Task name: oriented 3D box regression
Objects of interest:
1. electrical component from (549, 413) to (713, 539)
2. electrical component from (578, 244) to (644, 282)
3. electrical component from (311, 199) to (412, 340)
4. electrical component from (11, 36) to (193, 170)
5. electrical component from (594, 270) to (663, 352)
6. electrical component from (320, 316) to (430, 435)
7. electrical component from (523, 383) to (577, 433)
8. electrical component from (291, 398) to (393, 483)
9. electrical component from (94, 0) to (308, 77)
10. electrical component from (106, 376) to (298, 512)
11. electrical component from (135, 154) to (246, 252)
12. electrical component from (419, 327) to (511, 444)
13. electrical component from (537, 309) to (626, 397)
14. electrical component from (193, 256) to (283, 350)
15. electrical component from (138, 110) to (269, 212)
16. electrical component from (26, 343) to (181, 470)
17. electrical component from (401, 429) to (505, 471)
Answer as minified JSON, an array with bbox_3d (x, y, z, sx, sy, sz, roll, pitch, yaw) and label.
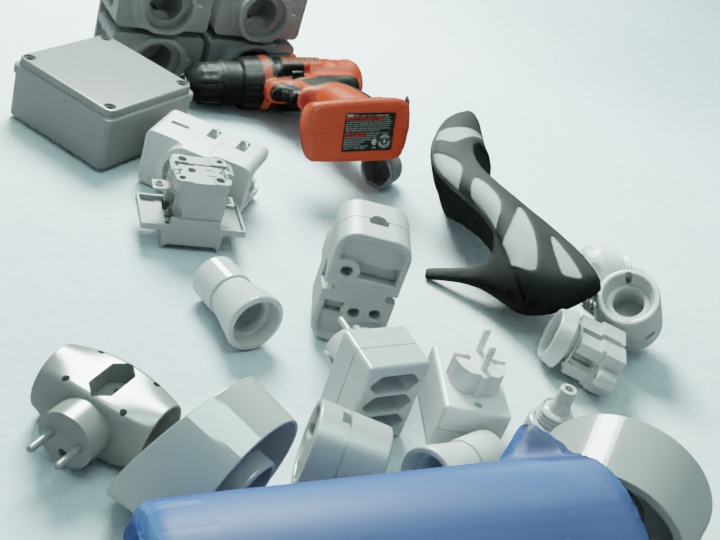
[{"bbox_3d":[0.147,0.146,0.635,0.108,0.108,0.060,28,39,13],"label":"electrical component"},{"bbox_3d":[0.219,0.001,0.943,0.062,0.043,0.043,8,34,-21],"label":"electrical component"},{"bbox_3d":[0.000,0.000,0.779,0.054,0.095,0.059,14,33,-10],"label":"electrical component"},{"bbox_3d":[-0.219,-0.144,0.913,0.109,0.056,0.109,32,34,18],"label":"electrical component"},{"bbox_3d":[0.217,0.032,0.871,0.055,0.047,0.055,-6,62,11],"label":"electrical component"},{"bbox_3d":[0.000,0.063,0.714,0.047,0.065,0.076,-3,39,-32],"label":"electrical component"},{"bbox_3d":[0.130,0.103,0.727,0.035,0.061,0.035,13,33,-9],"label":"electrical component"},{"bbox_3d":[-0.010,0.111,0.649,0.047,0.055,0.055,20,32,-7],"label":"electrical component"},{"bbox_3d":[-0.152,-0.235,1.036,0.186,0.105,0.060,-3,39,-31],"label":"electrical component"},{"bbox_3d":[-0.083,0.102,0.587,0.064,0.099,0.099,37,36,15],"label":"electrical component"},{"bbox_3d":[-0.127,-0.052,0.819,0.081,0.063,0.042,5,36,-23],"label":"electrical component"},{"bbox_3d":[0.075,0.074,0.726,0.047,0.076,0.065,11,33,-13],"label":"electrical component"},{"bbox_3d":[0.171,0.060,0.829,0.055,0.048,0.066,27,32,-3],"label":"electrical component"},{"bbox_3d":[-0.089,0.020,0.755,0.044,0.044,0.065,-8,37,-37],"label":"electrical component"},{"bbox_3d":[-0.129,-0.085,0.878,0.089,0.050,0.055,22,32,4],"label":"electrical component"},{"bbox_3d":[-0.156,0.087,0.615,0.077,0.043,0.079,28,33,13],"label":"electrical component"},{"bbox_3d":[0.063,0.125,0.680,0.065,0.044,0.044,-11,44,-46],"label":"electrical component"}]
